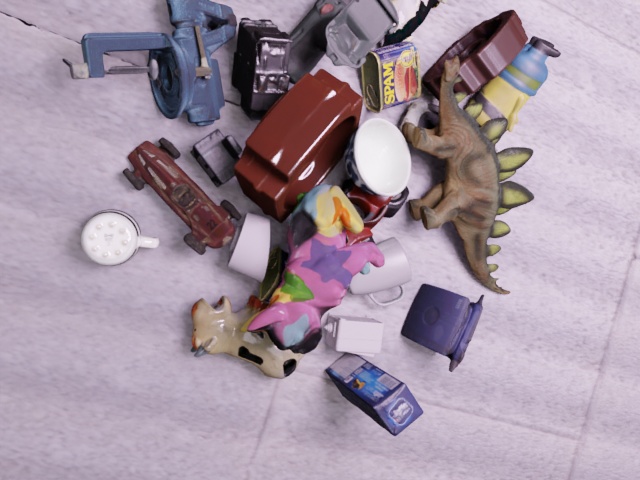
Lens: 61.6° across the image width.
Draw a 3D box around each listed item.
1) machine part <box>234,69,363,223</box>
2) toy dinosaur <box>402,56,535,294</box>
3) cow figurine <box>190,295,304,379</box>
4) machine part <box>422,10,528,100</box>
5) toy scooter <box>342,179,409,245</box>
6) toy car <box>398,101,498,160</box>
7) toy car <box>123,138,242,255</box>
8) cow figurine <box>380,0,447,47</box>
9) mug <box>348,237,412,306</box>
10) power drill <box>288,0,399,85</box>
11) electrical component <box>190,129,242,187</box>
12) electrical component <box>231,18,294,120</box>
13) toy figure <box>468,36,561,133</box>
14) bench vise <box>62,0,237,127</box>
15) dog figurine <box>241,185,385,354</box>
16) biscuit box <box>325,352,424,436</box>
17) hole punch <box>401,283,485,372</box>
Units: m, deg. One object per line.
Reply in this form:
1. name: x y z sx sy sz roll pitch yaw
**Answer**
1. machine part: -0.031 -0.135 0.792 0.087 0.201 0.201 37 81 6
2. toy dinosaur: 0.254 -0.079 0.908 0.199 0.105 0.470 -14 123 -1
3. cow figurine: -0.118 0.153 0.848 0.195 0.085 0.127 37 76 -17
4. machine part: 0.260 -0.303 0.900 0.056 0.179 0.179 45 80 -17
5. toy scooter: 0.059 -0.060 0.887 0.135 0.075 0.184 35 64 -2
6. toy car: 0.232 -0.175 0.954 0.201 0.056 0.073 26 91 -20
7. toy car: -0.207 -0.069 0.801 0.089 0.053 0.202 -43 87 -8
8. cow figurine: 0.158 -0.397 0.912 0.167 0.068 0.098 -35 109 -9
9. mug: 0.095 0.061 0.916 0.107 0.081 0.109 -19 107 -5
10. power drill: 0.033 -0.331 0.805 0.232 0.207 0.086 -46 124 1
11. electrical component: -0.150 -0.122 0.802 0.048 0.119 0.074 -39 106 -12
12. electrical component: -0.089 -0.251 0.804 0.058 0.115 0.134 -3 124 -23
13. toy figure: 0.332 -0.268 0.941 0.089 0.082 0.180 32 121 5
14. bench vise: -0.230 -0.268 0.759 0.240 0.129 0.223 -16 117 -34
15. dog figurine: -0.028 0.047 0.753 0.219 0.108 0.191 -33 92 -20
16. biscuit box: 0.080 0.236 0.849 0.059 0.203 0.062 -36 104 -15
17. hole punch: 0.212 0.141 0.938 0.092 0.116 0.142 28 84 -9
